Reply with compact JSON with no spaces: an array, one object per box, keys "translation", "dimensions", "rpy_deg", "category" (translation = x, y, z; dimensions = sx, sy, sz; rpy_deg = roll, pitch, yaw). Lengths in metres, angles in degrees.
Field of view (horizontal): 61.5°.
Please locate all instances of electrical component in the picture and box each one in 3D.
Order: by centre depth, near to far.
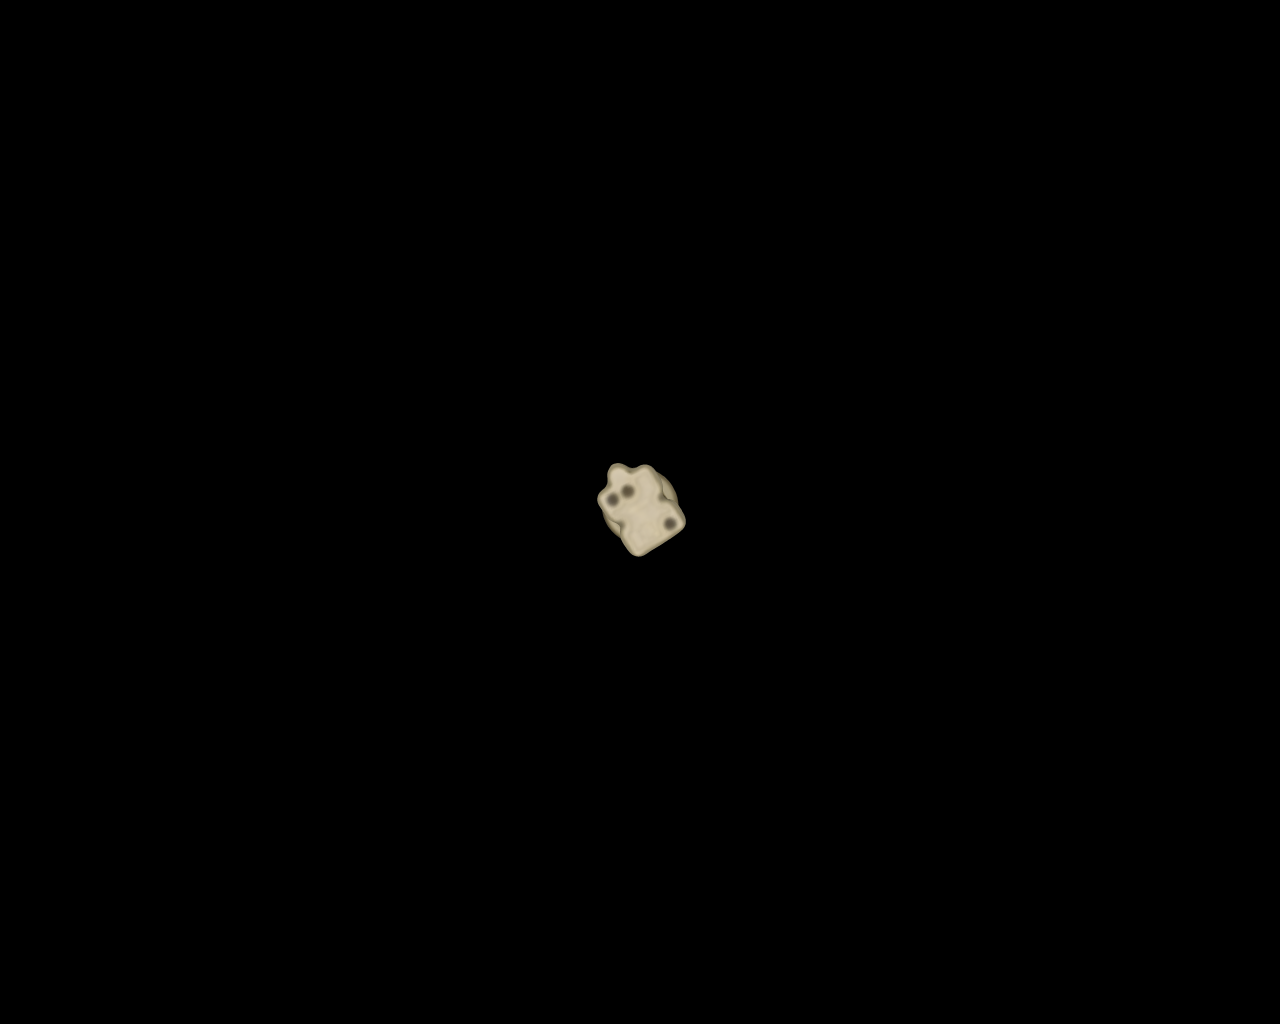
[{"translation":[0.001,-0.003,0.650],"dimensions":[0.048,0.066,0.055],"rpy_deg":[-32,4,2],"category":"electrical component"}]
